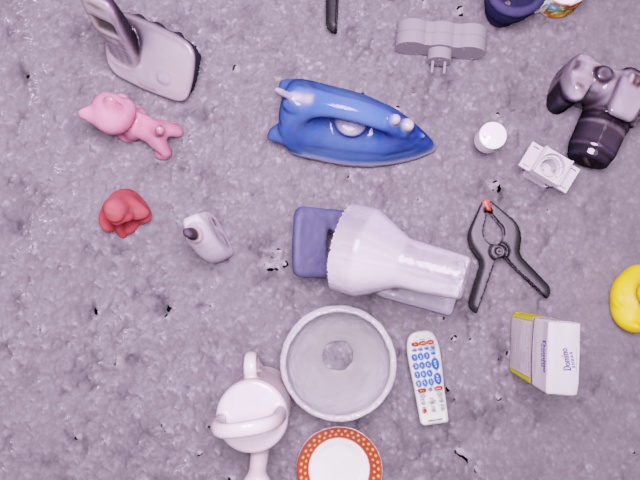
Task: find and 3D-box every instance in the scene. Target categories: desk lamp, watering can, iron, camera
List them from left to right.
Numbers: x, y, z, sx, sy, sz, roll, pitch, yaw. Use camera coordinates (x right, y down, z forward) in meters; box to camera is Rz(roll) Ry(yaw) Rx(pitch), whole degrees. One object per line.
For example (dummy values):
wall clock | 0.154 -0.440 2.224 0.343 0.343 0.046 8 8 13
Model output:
watering can | -0.089 0.247 0.789 0.101 0.194 0.173 -27 87 0
iron | 0.053 -0.175 0.833 0.258 0.141 0.119 11 87 2
desk lamp | 0.114 0.033 0.785 0.203 0.213 0.118 15 87 2
camera | 0.409 -0.185 0.846 0.143 0.101 0.137 24 88 3

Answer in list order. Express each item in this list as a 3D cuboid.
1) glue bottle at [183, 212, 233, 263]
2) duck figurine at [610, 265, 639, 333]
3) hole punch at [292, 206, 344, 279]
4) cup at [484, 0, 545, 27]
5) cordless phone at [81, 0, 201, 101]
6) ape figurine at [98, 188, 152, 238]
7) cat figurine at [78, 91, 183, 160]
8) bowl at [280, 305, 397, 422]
glue bottle | -0.167 -0.006 0.814 0.037 0.173 0.078 -26 86 0
duck figurine | 0.478 0.087 0.838 0.077 0.086 0.105 19 88 3
hole punch | 0.008 0.003 0.850 0.101 0.091 0.109 1 87 2
cup | 0.295 -0.369 0.861 0.117 0.095 0.092 -24 87 0
cordless phone | -0.256 -0.283 0.824 0.147 0.185 0.094 21 88 3
ape figurine | -0.297 -0.042 0.859 0.078 0.092 0.076 3 87 2
cat figurine | -0.283 -0.178 0.853 0.127 0.118 0.067 22 88 3
bowl | 0.028 0.178 0.849 0.167 0.075 0.167 0 87 1
